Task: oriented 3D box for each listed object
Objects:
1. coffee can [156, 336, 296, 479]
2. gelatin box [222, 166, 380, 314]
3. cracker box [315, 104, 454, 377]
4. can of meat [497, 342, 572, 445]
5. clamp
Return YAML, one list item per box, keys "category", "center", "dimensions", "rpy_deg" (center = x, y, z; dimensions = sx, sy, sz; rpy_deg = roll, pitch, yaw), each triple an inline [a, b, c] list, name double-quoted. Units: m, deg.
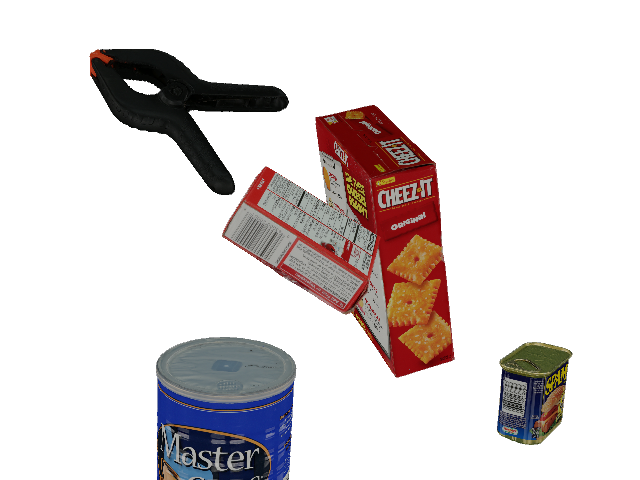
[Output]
- category: "coffee can"
  center: [-0.072, 0.156, 0.802]
  dimensions: [0.103, 0.140, 0.103]
  rpy_deg: [3, 17, -1]
- category: "gelatin box"
  center: [-0.009, -0.001, 0.642]
  dimensions: [0.089, 0.030, 0.073]
  rpy_deg: [33, 21, -5]
- category: "cracker box"
  center: [0.063, -0.003, 1.030]
  dimensions: [0.072, 0.214, 0.164]
  rpy_deg: [-15, 30, -12]
- category: "can of meat"
  center: [0.234, 0.167, 1.172]
  dimensions: [0.058, 0.084, 0.101]
  rpy_deg: [11, 15, 30]
- category: "clamp"
  center: [-0.114, -0.122, 0.917]
  dimensions: [0.171, 0.120, 0.039]
  rpy_deg: [35, -38, 6]
